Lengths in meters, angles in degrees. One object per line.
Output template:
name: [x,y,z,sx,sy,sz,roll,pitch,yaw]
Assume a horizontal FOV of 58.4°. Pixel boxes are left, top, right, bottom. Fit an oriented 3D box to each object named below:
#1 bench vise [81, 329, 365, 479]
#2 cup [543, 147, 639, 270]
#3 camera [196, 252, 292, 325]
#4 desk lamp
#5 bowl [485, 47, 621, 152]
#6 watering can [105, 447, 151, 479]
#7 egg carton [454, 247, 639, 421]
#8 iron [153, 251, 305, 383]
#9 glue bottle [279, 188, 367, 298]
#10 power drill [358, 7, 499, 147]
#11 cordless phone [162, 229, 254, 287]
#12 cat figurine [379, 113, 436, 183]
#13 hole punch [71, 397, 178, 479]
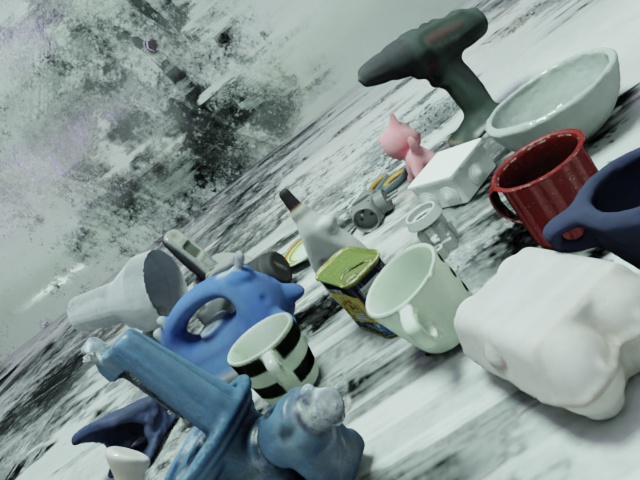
bench vise: [-0.079,0.136,0.476,0.207,0.220,0.121,-34,17,17]
cup: [0.228,-0.002,0.398,0.117,0.095,0.092,-30,19,29]
camera: [-0.124,0.075,0.945,0.136,0.101,0.143,-31,18,26]
desk lamp: [-0.271,0.141,0.891,0.203,0.214,0.118,-34,18,19]
bowl: [0.293,-0.154,0.698,0.167,0.075,0.167,-35,17,13]
watering can: [-0.215,0.260,0.488,0.100,0.194,0.173,-25,22,40]
egg carton: [0.165,0.062,0.411,0.107,0.069,0.150,-42,17,-10]
iron: [-0.151,0.124,0.802,0.258,0.141,0.118,-33,18,19]
glue bottle: [0.007,0.003,0.727,0.078,0.173,0.037,-30,19,29]
power drill: [0.201,-0.259,0.937,0.230,0.209,0.075,-41,17,-7]
cordless phone: [-0.207,0.035,1.083,0.094,0.185,0.147,-34,17,17]
cat figurine: [0.144,-0.152,0.938,0.067,0.118,0.127,-38,16,4]
hole punch: [-0.271,0.259,0.795,0.108,0.091,0.101,-30,19,28]
